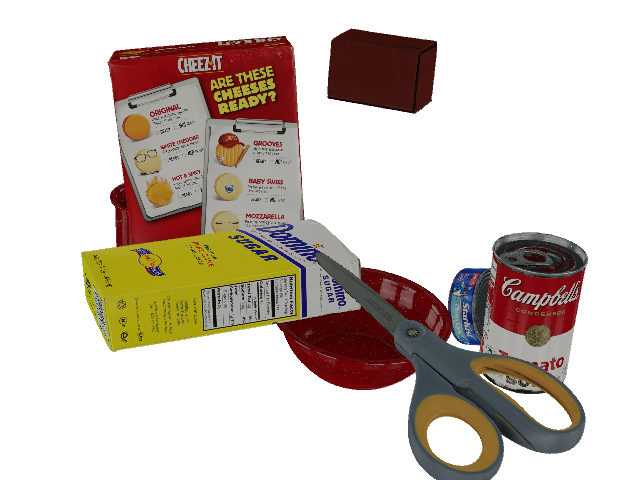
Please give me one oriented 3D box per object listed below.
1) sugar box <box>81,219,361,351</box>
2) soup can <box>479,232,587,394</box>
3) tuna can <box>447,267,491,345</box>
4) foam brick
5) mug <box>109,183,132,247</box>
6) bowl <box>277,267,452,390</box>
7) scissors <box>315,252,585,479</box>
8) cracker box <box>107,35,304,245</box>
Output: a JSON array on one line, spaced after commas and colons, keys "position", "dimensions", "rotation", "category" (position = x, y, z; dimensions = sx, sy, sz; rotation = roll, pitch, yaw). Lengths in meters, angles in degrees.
[{"position": [-0.069, 0.027, 0.740], "dimensions": [0.176, 0.048, 0.093], "rotation": [-11, 23, -18], "category": "sugar box"}, {"position": [0.156, 0.054, 0.792], "dimensions": [0.068, 0.102, 0.068], "rotation": [3, 26, -1], "category": "soup can"}, {"position": [0.172, 0.072, 1.163], "dimensions": [0.034, 0.086, 0.086], "rotation": [1, 0, 34], "category": "tuna can"}, {"position": [0.051, -0.140, 0.878], "dimensions": [0.078, 0.051, 0.052], "rotation": [13, 24, 19], "category": "foam brick"}, {"position": [-0.190, -0.018, 1.180], "dimensions": [0.093, 0.081, 0.117], "rotation": [-15, 33, -33], "category": "mug"}, {"position": [0.034, 0.085, 0.957], "dimensions": [0.162, 0.055, 0.162], "rotation": [5, 28, -3], "category": "bowl"}, {"position": [0.043, 0.067, 0.574], "dimensions": [0.202, 0.016, 0.096], "rotation": [26, 47, 34], "category": "scissors"}, {"position": [-0.100, -0.074, 0.991], "dimensions": [0.164, 0.214, 0.072], "rotation": [-6, 20, -5], "category": "cracker box"}]
